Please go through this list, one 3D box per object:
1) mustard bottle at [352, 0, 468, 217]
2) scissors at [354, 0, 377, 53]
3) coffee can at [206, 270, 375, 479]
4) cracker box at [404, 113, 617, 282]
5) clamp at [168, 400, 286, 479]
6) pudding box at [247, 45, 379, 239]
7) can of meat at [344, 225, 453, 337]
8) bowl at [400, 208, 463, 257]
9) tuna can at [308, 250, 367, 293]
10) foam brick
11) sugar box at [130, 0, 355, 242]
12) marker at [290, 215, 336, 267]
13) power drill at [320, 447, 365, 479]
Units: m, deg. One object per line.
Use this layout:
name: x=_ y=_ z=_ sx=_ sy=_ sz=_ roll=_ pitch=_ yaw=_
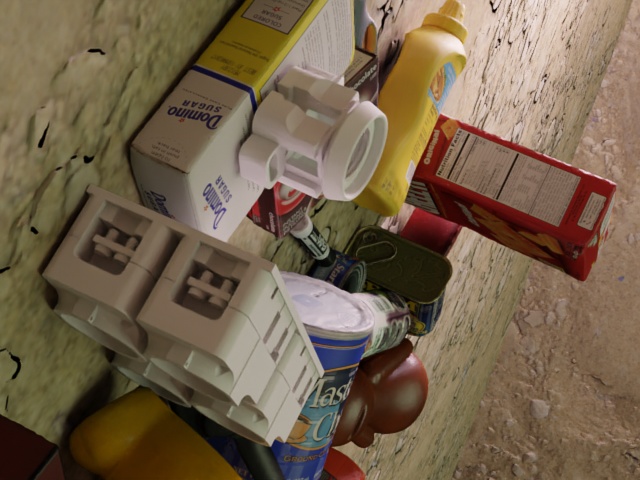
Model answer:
mustard bottle: x=0.079 y=-0.119 z=0.912 sx=0.191 sy=0.058 sz=0.096 roll=-65 pitch=164 yaw=-8
scissors: x=0.016 y=-0.157 z=0.740 sx=0.096 sy=0.016 sz=0.202 roll=-60 pitch=162 yaw=-23
coffee can: x=-0.029 y=0.106 z=0.793 sx=0.102 sy=0.103 sz=0.140 roll=-24 pitch=135 yaw=-67
cracker box: x=0.166 y=-0.043 z=1.014 sx=0.072 sy=0.214 sz=0.164 roll=-64 pitch=163 yaw=-6
clamp: x=-0.077 y=0.124 z=0.724 sx=0.039 sy=0.120 sz=0.171 roll=-139 pitch=-134 yaw=-72
pudding box: x=-0.007 y=-0.068 z=0.718 sx=0.113 sy=0.039 sz=0.090 roll=-48 pitch=157 yaw=-26
can of meat: x=0.073 y=0.043 z=1.039 sx=0.057 sy=0.102 sz=0.084 roll=-58 pitch=163 yaw=-27
bowl: x=0.115 y=0.007 z=1.176 sx=0.162 sy=0.055 sz=0.162 roll=-60 pitch=172 yaw=-14
tuna can: x=0.009 y=0.052 z=0.964 sx=0.086 sy=0.034 sz=0.086 roll=-56 pitch=161 yaw=-32
foam brick: x=-0.155 y=0.128 z=0.512 sx=0.051 sy=0.053 sz=0.078 roll=-54 pitch=159 yaw=-39
sugar box: x=-0.039 y=-0.081 z=0.616 sx=0.176 sy=0.048 sz=0.093 roll=-54 pitch=159 yaw=-27
marker: x=-0.006 y=0.001 z=0.875 sx=0.020 sy=0.020 sz=0.121 roll=-65 pitch=163 yaw=-9
power drill: x=-0.027 y=0.289 z=1.056 sx=0.188 sy=0.057 sz=0.184 roll=-60 pitch=172 yaw=34
